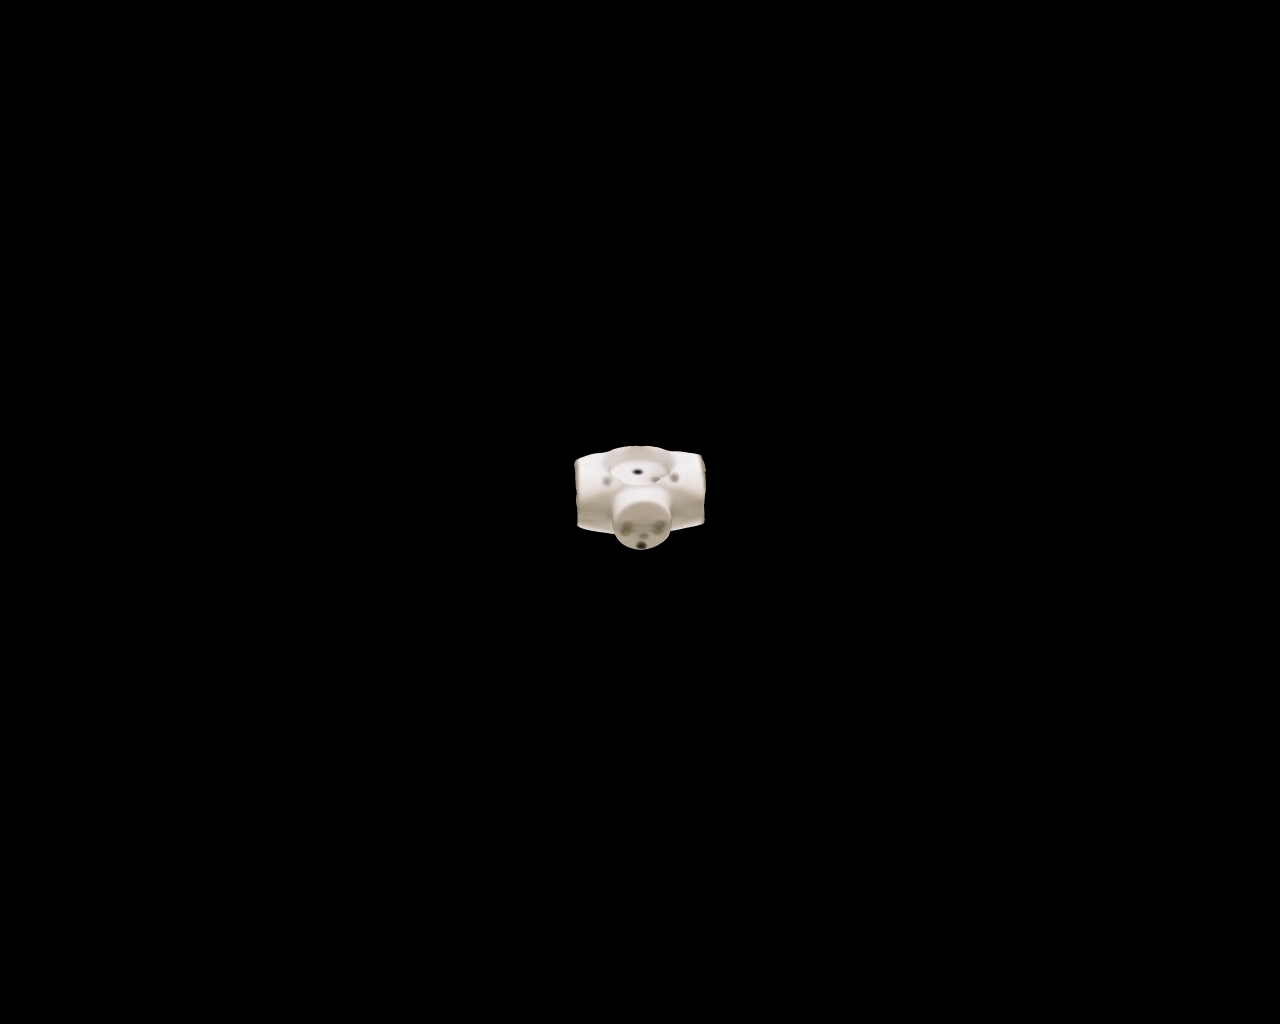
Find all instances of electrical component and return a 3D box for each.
[{"bbox_3d":[0.001,-0.003,0.650,0.077,0.044,0.079,-2,36,-2],"label":"electrical component"}]
